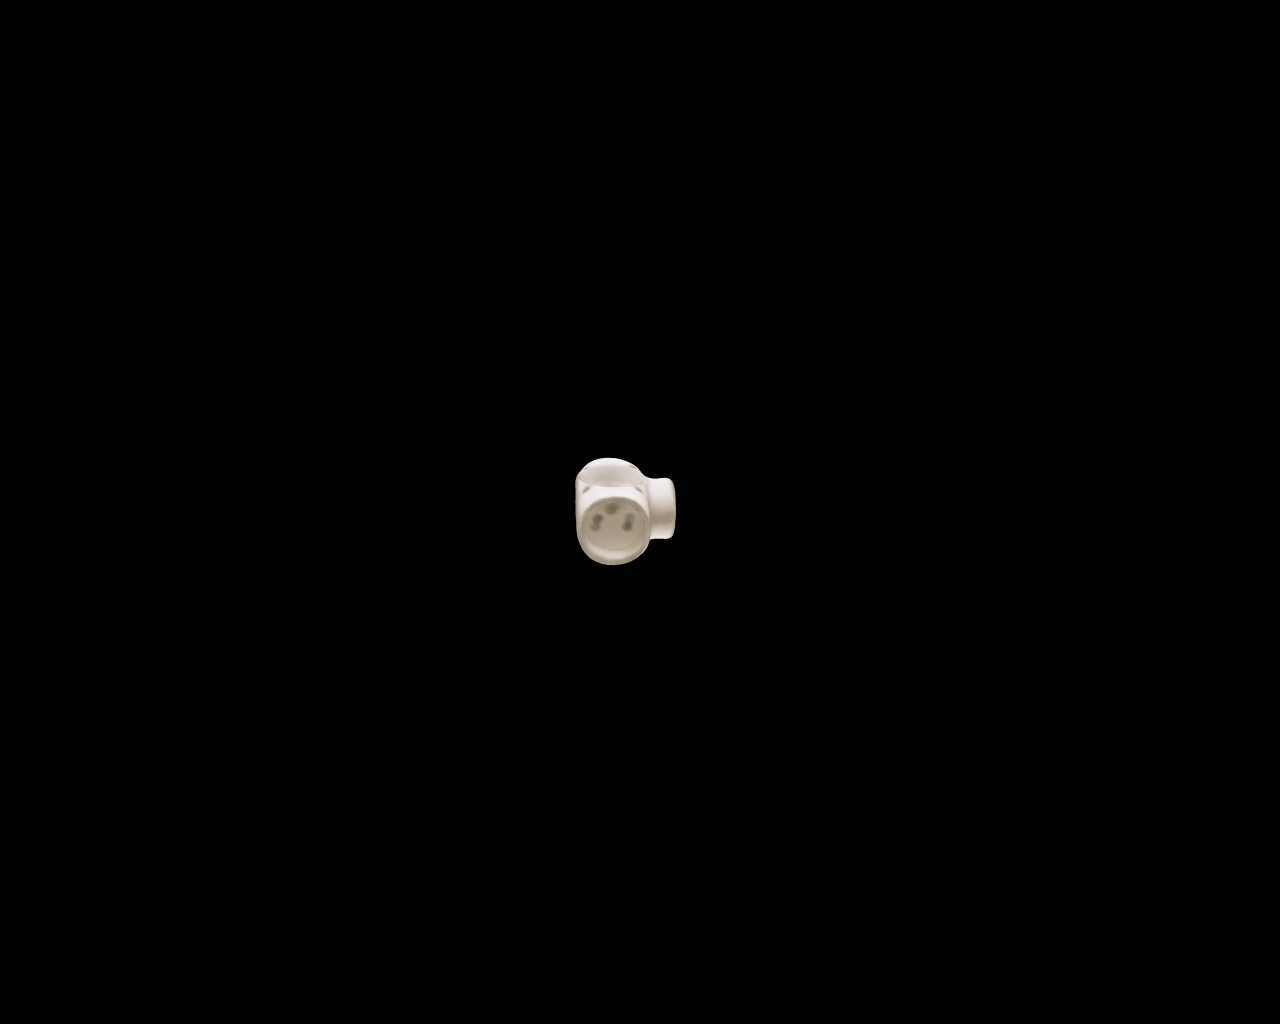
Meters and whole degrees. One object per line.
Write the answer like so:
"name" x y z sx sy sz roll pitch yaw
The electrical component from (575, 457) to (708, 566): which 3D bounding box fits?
"electrical component" 0.001 -0.003 0.650 0.079 0.044 0.077 -1 20 -3
